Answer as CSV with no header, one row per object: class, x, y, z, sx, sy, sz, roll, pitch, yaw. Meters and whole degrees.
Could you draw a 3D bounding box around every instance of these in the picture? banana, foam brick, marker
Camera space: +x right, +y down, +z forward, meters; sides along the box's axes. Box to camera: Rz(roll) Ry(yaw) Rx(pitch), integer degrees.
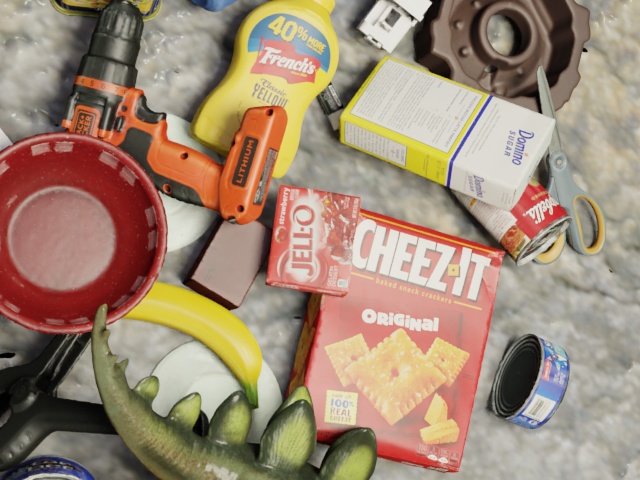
banana,-0.127,0.075,0.943,0.198,0.037,0.069,28,59,-3
foam brick,-0.080,0.017,0.962,0.053,0.051,0.078,32,77,-9
marker,-0.004,-0.163,1.018,0.020,0.020,0.121,-27,91,-16

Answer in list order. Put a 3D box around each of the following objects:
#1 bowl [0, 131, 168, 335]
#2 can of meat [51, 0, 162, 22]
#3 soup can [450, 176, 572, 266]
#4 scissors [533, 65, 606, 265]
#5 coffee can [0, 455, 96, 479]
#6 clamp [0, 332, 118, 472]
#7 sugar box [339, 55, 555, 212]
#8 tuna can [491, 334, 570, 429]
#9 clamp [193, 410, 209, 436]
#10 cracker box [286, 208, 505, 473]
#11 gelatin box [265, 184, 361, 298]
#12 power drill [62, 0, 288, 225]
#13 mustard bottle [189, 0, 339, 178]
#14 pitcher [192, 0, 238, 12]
bowl,-0.207,-0.003,0.862,0.162,0.055,0.162,2,83,-16
can of meat,-0.186,-0.235,0.943,0.102,0.084,0.057,2,84,-15
soup can,0.180,-0.035,1.014,0.068,0.068,0.102,-34,70,-16
scissors,0.218,-0.060,1.042,0.096,0.016,0.201,-33,111,-7
coffee can,-0.219,0.231,0.857,0.102,0.140,0.103,2,84,-15
clamp,-0.231,0.122,0.881,0.210,0.164,0.036,-26,134,17
sugar box,0.116,-0.100,0.984,0.176,0.048,0.093,26,61,15
tuna can,0.199,0.134,1.008,0.033,0.086,0.086,23,79,-13
clamp,-0.118,0.242,0.905,0.120,0.039,0.171,-29,108,-46
cracker box,0.067,0.093,0.984,0.164,0.072,0.213,16,80,-13
gelatin box,-0.006,0.001,0.933,0.073,0.030,0.089,9,79,-2
power drill,-0.126,-0.100,0.914,0.188,0.057,0.184,16,95,11
mustard bottle,-0.037,-0.159,0.974,0.096,0.058,0.191,27,86,-16
pitcher,-0.038,-0.324,0.973,0.242,0.145,0.149,-37,55,-13
